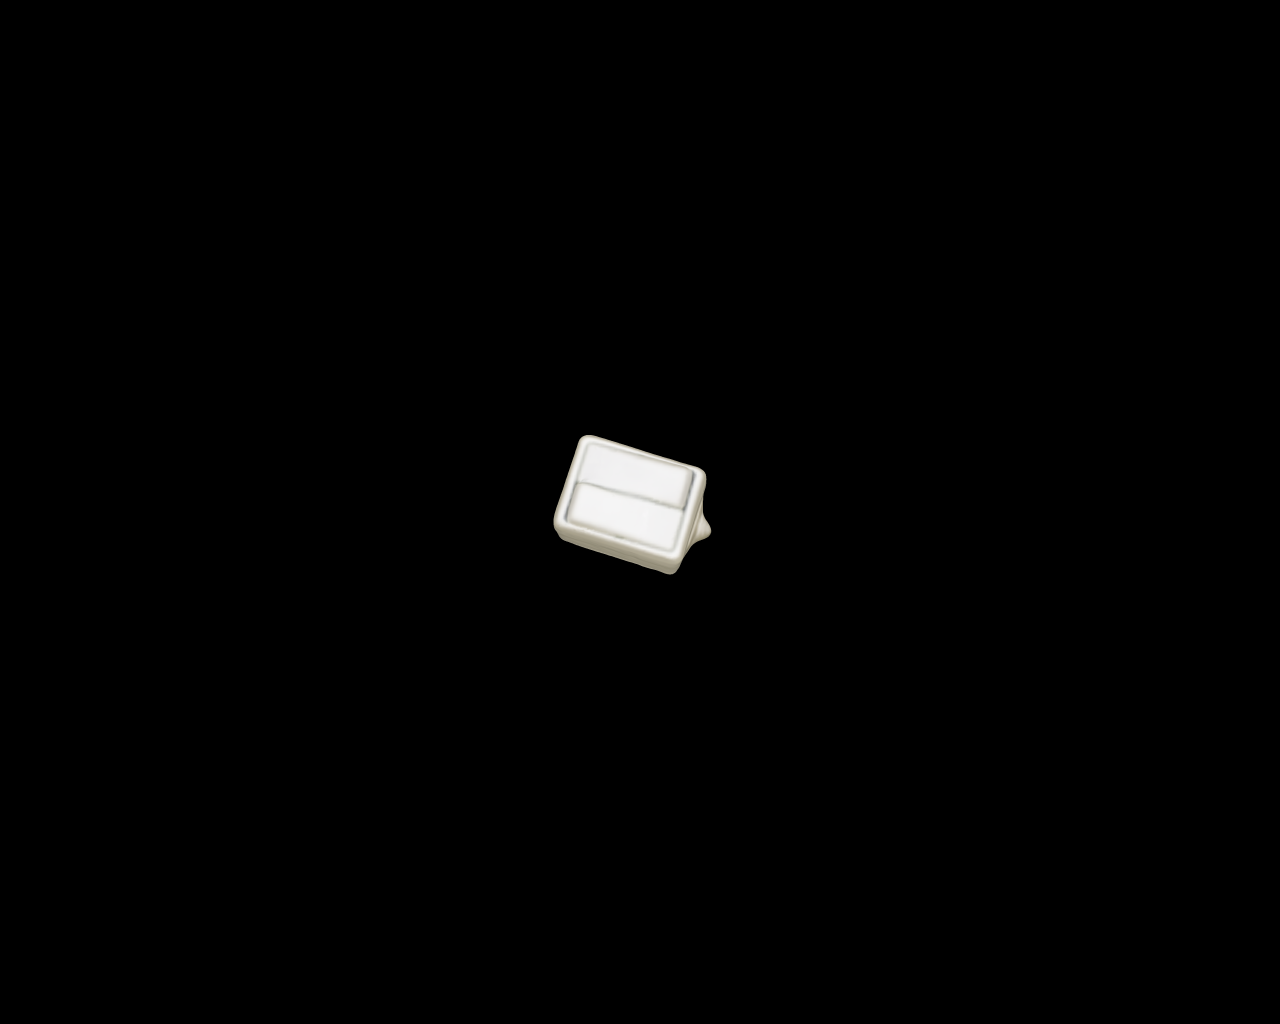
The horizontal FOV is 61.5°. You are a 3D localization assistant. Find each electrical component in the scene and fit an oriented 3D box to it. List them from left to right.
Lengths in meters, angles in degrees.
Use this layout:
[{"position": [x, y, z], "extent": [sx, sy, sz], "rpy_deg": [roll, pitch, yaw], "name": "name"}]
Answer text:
[{"position": [0.001, -0.003, 0.650], "extent": [0.096, 0.062, 0.061], "rpy_deg": [18, -11, 4], "name": "electrical component"}]
